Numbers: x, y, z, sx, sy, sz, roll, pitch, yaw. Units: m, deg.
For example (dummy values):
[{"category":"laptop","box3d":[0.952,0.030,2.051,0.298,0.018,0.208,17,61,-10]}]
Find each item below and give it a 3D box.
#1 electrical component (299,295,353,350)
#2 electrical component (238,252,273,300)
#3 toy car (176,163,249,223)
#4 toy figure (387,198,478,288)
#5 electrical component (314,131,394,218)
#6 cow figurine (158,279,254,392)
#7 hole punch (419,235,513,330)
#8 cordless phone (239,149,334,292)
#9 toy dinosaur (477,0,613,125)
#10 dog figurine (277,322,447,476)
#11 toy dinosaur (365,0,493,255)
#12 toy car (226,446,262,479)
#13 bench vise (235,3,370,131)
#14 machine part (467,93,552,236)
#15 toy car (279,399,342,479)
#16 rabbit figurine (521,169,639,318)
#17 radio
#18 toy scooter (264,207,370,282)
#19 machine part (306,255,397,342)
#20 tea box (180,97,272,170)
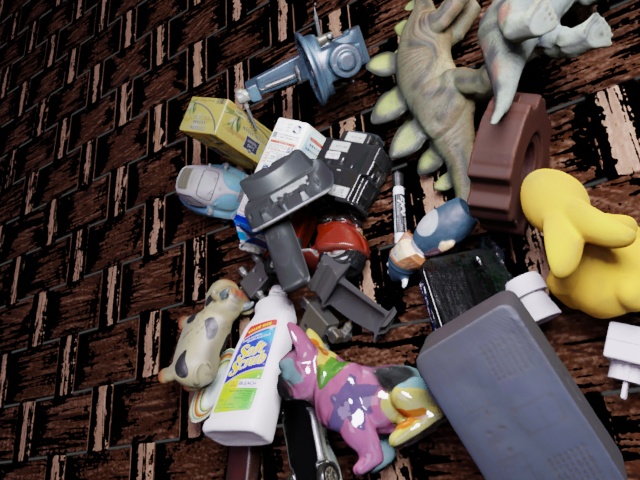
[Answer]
[{"category":"electrical component","box3d":[0.007,0.129,0.826,0.102,0.045,0.078,39,125,39]},{"category":"electrical component","box3d":[-0.106,0.068,0.934,0.063,0.021,0.094,-48,54,10]},{"category":"toy car","box3d":[-0.217,-0.102,1.020,0.162,0.102,0.109,15,81,34]},{"category":"toy figure","box3d":[0.144,0.004,0.738,0.058,0.064,0.154,46,119,-3]},{"category":"electrical component","box3d":[0.049,-0.112,0.869,0.115,0.058,0.134,20,78,35]},{"category":"cow figurine","box3d":[-0.186,0.153,0.906,0.127,0.085,0.195,-17,46,45]},{"category":"hole punch","box3d":[0.193,0.079,0.704,0.116,0.092,0.142,-11,61,-2]},{"category":"cordless phone","box3d":[-0.032,-0.026,0.800,0.147,0.088,0.184,-27,66,14]},{"category":"toy dinosaur","box3d":[0.274,-0.289,0.668,0.405,0.131,0.192,-45,16,-10]},{"category":"dog figurine","box3d":[0.045,0.187,0.716,0.191,0.108,0.219,-41,65,8]},{"category":"toy dinosaur","box3d":[0.179,-0.208,0.799,0.199,0.105,0.471,-24,66,33]},{"category":"toy car","box3d":[-0.112,0.323,0.828,0.089,0.053,0.202,-14,61,34]},{"category":"bench vise","box3d":[-0.029,-0.287,0.900,0.241,0.128,0.224,-23,35,-1]},{"category":"machine part","box3d":[0.242,-0.094,0.673,0.056,0.179,0.179,12,81,35]},{"category":"toy car","box3d":[-0.018,0.289,0.777,0.073,0.056,0.202,-30,57,29]},{"category":"rabbit figurine","box3d":[0.281,0.000,0.591,0.122,0.162,0.173,-35,87,26]},{"category":"radio","box3d":[0.216,0.185,0.591,0.131,0.073,0.229,-34,84,22]},{"category":"toy scooter","box3d":[-0.002,-0.003,0.859,0.184,0.075,0.135,-6,54,27]},{"category":"machine part","box3d":[0.046,0.084,0.779,0.139,0.039,0.084,38,126,10]},{"category":"tea box","box3d":[-0.152,-0.185,0.963,0.098,0.169,0.068,14,82,38]}]
